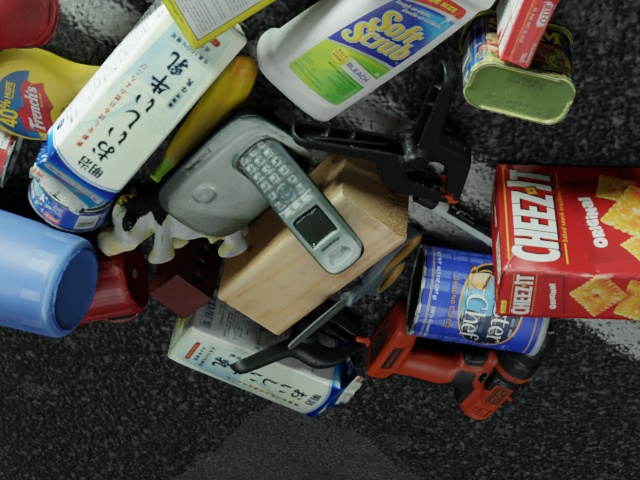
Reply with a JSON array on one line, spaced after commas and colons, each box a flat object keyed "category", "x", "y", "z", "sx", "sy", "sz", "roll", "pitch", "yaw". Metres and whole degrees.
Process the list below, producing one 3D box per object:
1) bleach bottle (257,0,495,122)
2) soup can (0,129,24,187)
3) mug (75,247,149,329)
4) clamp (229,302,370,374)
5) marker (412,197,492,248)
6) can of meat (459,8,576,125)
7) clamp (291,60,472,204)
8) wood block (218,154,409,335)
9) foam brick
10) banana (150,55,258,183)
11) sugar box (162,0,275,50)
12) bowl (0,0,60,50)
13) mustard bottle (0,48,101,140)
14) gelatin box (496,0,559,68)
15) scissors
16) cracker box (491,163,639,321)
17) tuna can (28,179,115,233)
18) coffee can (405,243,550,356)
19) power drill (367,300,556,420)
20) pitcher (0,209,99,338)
[{"category": "bleach bottle", "x": 0.067, "y": -0.207, "z": 0.943, "sx": 0.251, "sy": 0.068, "sz": 0.102, "roll": -32, "pitch": 126, "yaw": 30}, {"category": "soup can", "x": -0.363, "y": -0.103, "z": 1.095, "sx": 0.102, "sy": 0.068, "sz": 0.069, "roll": 20, "pitch": 133, "yaw": -11}, {"category": "mug", "x": -0.243, "y": 0.057, "z": 1.222, "sx": 0.081, "sy": 0.093, "sz": 0.117, "roll": -11, "pitch": 136, "yaw": 11}, {"category": "clamp", "x": -0.025, "y": 0.097, "z": 1.242, "sx": 0.171, "sy": 0.120, "sz": 0.039, "roll": 4, "pitch": 169, "yaw": -25}, {"category": "marker", "x": 0.146, "y": -0.024, "z": 1.135, "sx": 0.121, "sy": 0.020, "sz": 0.020, "roll": 29, "pitch": 131, "yaw": -23}, {"category": "can of meat", "x": 0.178, "y": -0.155, "z": 0.962, "sx": 0.102, "sy": 0.084, "sz": 0.057, "roll": 13, "pitch": 134, "yaw": -5}, {"category": "clamp", "x": 0.078, "y": -0.087, "z": 1.031, "sx": 0.165, "sy": 0.036, "sz": 0.209, "roll": -15, "pitch": 150, "yaw": 17}, {"category": "wood block", "x": -0.008, "y": 0.001, "z": 1.133, "sx": 0.090, "sy": 0.090, "sz": 0.206, "roll": 34, "pitch": 129, "yaw": -23}, {"category": "foam brick", "x": -0.149, "y": 0.037, "z": 1.196, "sx": 0.051, "sy": 0.078, "sz": 0.053, "roll": -31, "pitch": 123, "yaw": 33}, {"category": "banana", "x": -0.102, "y": -0.125, "z": 1.035, "sx": 0.037, "sy": 0.069, "sz": 0.198, "roll": 32, "pitch": 136, "yaw": -12}, {"category": "sugar box", "x": -0.056, "y": -0.245, "z": 0.885, "sx": 0.176, "sy": 0.048, "sz": 0.093, "roll": -33, "pitch": 128, "yaw": -3}, {"category": "bowl", "x": -0.310, "y": -0.226, "z": 0.938, "sx": 0.162, "sy": 0.055, "sz": 0.162, "roll": 21, "pitch": 139, "yaw": 20}, {"category": "mustard bottle", "x": -0.273, "y": -0.141, "z": 1.053, "sx": 0.191, "sy": 0.058, "sz": 0.096, "roll": 14, "pitch": 133, "yaw": -6}, {"category": "gelatin box", "x": 0.177, "y": -0.203, "z": 0.913, "sx": 0.030, "sy": 0.089, "sz": 0.073, "roll": 13, "pitch": 134, "yaw": -6}, {"category": "scissors", "x": 0.038, "y": 0.063, "z": 1.149, "sx": 0.016, "sy": 0.201, "sz": 0.096, "roll": 41, "pitch": 162, "yaw": 17}, {"category": "cracker box", "x": 0.279, "y": -0.001, "z": 1.044, "sx": 0.214, "sy": 0.164, "sz": 0.072, "roll": 2, "pitch": 132, "yaw": 4}, {"category": "tuna can", "x": -0.259, "y": -0.051, "z": 1.120, "sx": 0.086, "sy": 0.086, "sz": 0.034, "roll": 25, "pitch": 130, "yaw": -16}, {"category": "coffee can", "x": 0.171, "y": 0.065, "z": 1.163, "sx": 0.140, "sy": 0.102, "sz": 0.103, "roll": 9, "pitch": 134, "yaw": -1}, {"category": "power drill", "x": 0.163, "y": 0.135, "z": 1.264, "sx": 0.187, "sy": 0.057, "sz": 0.185, "roll": 20, "pitch": 133, "yaw": -12}, {"category": "pitcher", "x": -0.367, "y": 0.023, "z": 1.121, "sx": 0.243, "sy": 0.149, "sz": 0.145, "roll": 15, "pitch": 138, "yaw": 15}]
